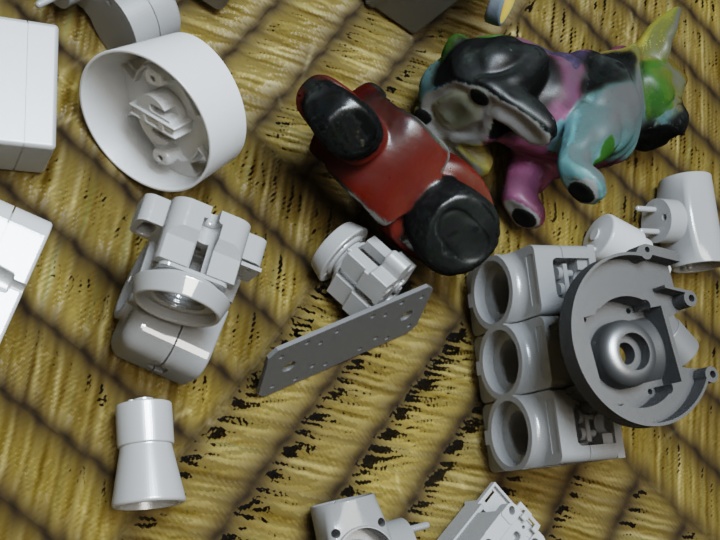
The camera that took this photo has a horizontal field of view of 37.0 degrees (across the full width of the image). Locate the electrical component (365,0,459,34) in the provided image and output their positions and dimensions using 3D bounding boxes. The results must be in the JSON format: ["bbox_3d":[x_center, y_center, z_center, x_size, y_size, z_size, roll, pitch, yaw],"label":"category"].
[{"bbox_3d":[0.063,-0.251,0.812,0.056,0.109,0.108,31,65,-19],"label":"electrical component"}]

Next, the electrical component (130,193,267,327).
[{"bbox_3d":[-0.099,-0.002,0.629,0.078,0.058,0.057,22,65,-20],"label":"electrical component"}]

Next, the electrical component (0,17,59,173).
[{"bbox_3d":[-0.229,-0.109,0.664,0.076,0.047,0.083,4,74,-25],"label":"electrical component"}]

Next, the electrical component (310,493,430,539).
[{"bbox_3d":[0.013,0.184,0.703,0.079,0.044,0.077,-8,80,-24],"label":"electrical component"}]

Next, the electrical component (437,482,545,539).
[{"bbox_3d":[0.087,0.186,0.730,0.042,0.064,0.081,48,62,-6],"label":"electrical component"}]

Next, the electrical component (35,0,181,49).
[{"bbox_3d":[-0.187,-0.195,0.705,0.074,0.052,0.138,-37,93,-29],"label":"electrical component"}]

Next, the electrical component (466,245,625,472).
[{"bbox_3d":[0.126,0.065,0.767,0.062,0.089,0.150,0,76,-26],"label":"electrical component"}]

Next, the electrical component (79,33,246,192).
[{"bbox_3d":[-0.123,-0.101,0.687,0.064,0.099,0.099,-34,92,-36],"label":"electrical component"}]

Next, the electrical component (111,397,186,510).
[{"bbox_3d":[-0.131,0.111,0.657,0.044,0.044,0.065,2,70,-26],"label":"electrical component"}]

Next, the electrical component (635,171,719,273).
[{"bbox_3d":[0.260,-0.040,0.889,0.079,0.043,0.077,2,76,-26],"label":"electrical component"}]

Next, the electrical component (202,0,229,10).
[{"bbox_3d":[-0.097,-0.291,0.771,0.105,0.060,0.186,32,65,-16],"label":"electrical component"}]

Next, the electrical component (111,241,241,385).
[{"bbox_3d":[-0.116,0.017,0.681,0.059,0.054,0.095,27,66,-18],"label":"electrical component"}]

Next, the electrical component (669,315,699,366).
[{"bbox_3d":[0.238,0.048,0.856,0.065,0.044,0.044,46,61,-14],"label":"electrical component"}]

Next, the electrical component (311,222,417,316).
[{"bbox_3d":[0.000,0.000,0.741,0.055,0.066,0.048,42,43,13],"label":"electrical component"}]

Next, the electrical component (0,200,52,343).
[{"bbox_3d":[-0.228,0.005,0.629,0.059,0.054,0.095,25,66,-18],"label":"electrical component"}]

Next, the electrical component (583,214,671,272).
[{"bbox_3d":[0.215,-0.014,0.861,0.078,0.040,0.040,25,66,-19],"label":"electrical component"}]
